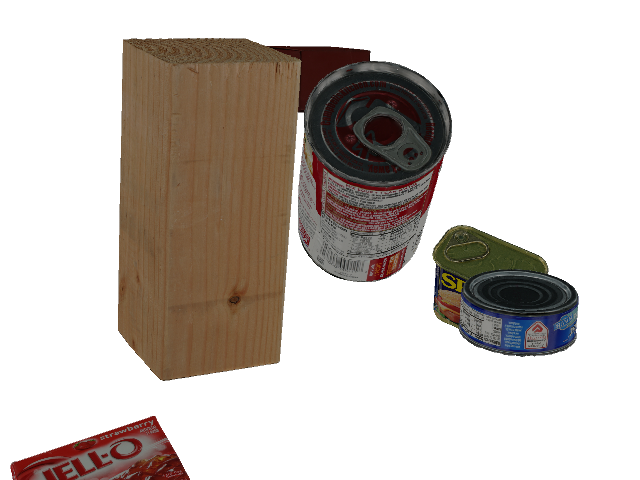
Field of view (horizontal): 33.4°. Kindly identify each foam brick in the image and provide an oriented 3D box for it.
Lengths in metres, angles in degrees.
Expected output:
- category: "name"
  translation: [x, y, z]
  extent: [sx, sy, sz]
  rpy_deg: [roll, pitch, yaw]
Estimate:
- category: "foam brick"
  translation: [-0.004, -0.134, 0.885]
  extent: [0.078, 0.051, 0.053]
  rpy_deg: [-7, 16, -39]

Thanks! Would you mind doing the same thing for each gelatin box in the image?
- category: "gelatin box"
  translation: [-0.122, 0.140, 0.599]
  extent: [0.089, 0.030, 0.073]
  rpy_deg: [-15, 28, -20]

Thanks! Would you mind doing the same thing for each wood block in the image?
- category: "wood block"
  translation: [-0.077, -0.024, 0.706]
  extent: [0.090, 0.206, 0.090]
  rpy_deg: [-6, 22, -28]

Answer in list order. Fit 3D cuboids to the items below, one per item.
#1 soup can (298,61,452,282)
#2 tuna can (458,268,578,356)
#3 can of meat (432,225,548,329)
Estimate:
- category: "soup can"
  translation: [0.023, -0.030, 0.527]
  extent: [0.068, 0.068, 0.102]
  rpy_deg: [0, -29, -3]
- category: "tuna can"
  translation: [0.145, 0.051, 0.780]
  extent: [0.086, 0.034, 0.086]
  rpy_deg: [0, 20, 0]
- category: "can of meat"
  translation: [0.154, 0.046, 0.991]
  extent: [0.102, 0.084, 0.057]
  rpy_deg: [25, 54, 23]
